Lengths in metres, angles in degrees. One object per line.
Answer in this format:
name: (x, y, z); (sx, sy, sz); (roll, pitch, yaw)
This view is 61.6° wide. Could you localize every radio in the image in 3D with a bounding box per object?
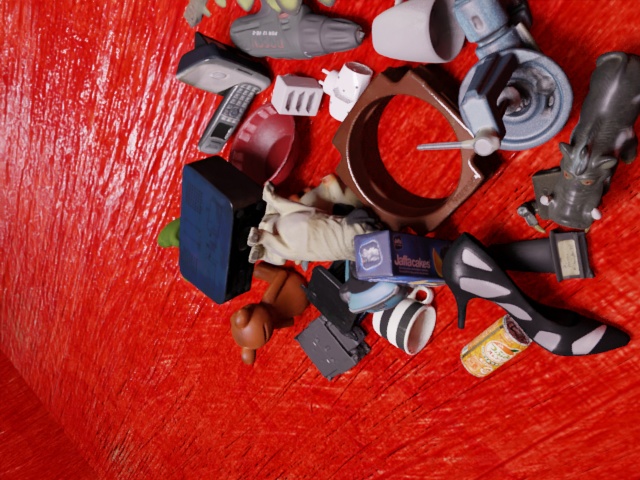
radio: (-0.168, -0.012, 0.897); (0.131, 0.073, 0.229); (34, 131, 28)

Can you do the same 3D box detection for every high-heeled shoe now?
high-heeled shoe: (0.285, 0.066, 0.707); (0.249, 0.086, 0.145); (5, 110, 8)

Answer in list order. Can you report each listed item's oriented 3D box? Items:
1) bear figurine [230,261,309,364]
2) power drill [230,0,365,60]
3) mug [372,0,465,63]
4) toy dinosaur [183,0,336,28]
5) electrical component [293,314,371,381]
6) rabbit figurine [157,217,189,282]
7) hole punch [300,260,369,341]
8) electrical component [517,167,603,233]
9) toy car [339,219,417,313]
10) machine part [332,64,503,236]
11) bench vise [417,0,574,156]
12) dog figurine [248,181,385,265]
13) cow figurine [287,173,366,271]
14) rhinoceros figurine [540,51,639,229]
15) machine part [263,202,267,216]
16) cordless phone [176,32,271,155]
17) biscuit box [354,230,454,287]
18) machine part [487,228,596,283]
bear figurine: (-0.111, 0.133, 1.000); (0.132, 0.196, 0.120); (7, 119, 38)
power drill: (-0.046, -0.368, 0.780); (0.232, 0.086, 0.207); (4, 121, 38)
mug: (0.117, -0.278, 0.685); (0.107, 0.081, 0.109); (10, 120, 45)
toy dinosaur: (-0.006, -0.405, 0.650); (0.471, 0.105, 0.198); (-33, 105, 29)
electrical component: (0.027, 0.191, 1.014); (0.115, 0.058, 0.134); (48, 134, 6)
rabbit figurine: (-0.244, -0.007, 1.086); (0.121, 0.159, 0.170); (-9, 91, 52)
hole punch: (0.044, 0.087, 0.932); (0.142, 0.092, 0.115); (40, 143, 16)
electrical component: (0.302, -0.051, 0.673); (0.102, 0.045, 0.078); (0, 113, 39)
toy car: (0.097, 0.049, 0.845); (0.109, 0.162, 0.102); (-30, 132, 29)
machine part: (0.132, -0.124, 0.747); (0.201, 0.087, 0.201); (47, 132, 9)
bench vise: (0.193, -0.177, 0.578); (0.129, 0.241, 0.223); (-8, 123, 37)
dog figurine: (-0.003, 0.001, 0.822); (0.191, 0.172, 0.121); (16, 85, -1)
cow figurine: (-0.001, -0.030, 0.909); (0.195, 0.085, 0.127); (-27, 91, 41)
rhinoceros figurine: (0.307, -0.104, 0.586); (0.073, 0.112, 0.190); (23, 109, 26)
machine part: (-0.162, -0.040, 0.972); (0.180, 0.056, 0.179); (19, 123, 32)
cordless phone: (-0.181, -0.229, 0.885); (0.089, 0.146, 0.184); (46, 115, 29)
biscuit box: (0.131, 0.028, 0.742); (0.059, 0.202, 0.062); (-12, 77, 42)
machine part: (0.291, 0.023, 0.727); (0.139, 0.039, 0.084); (-7, 115, 39)
